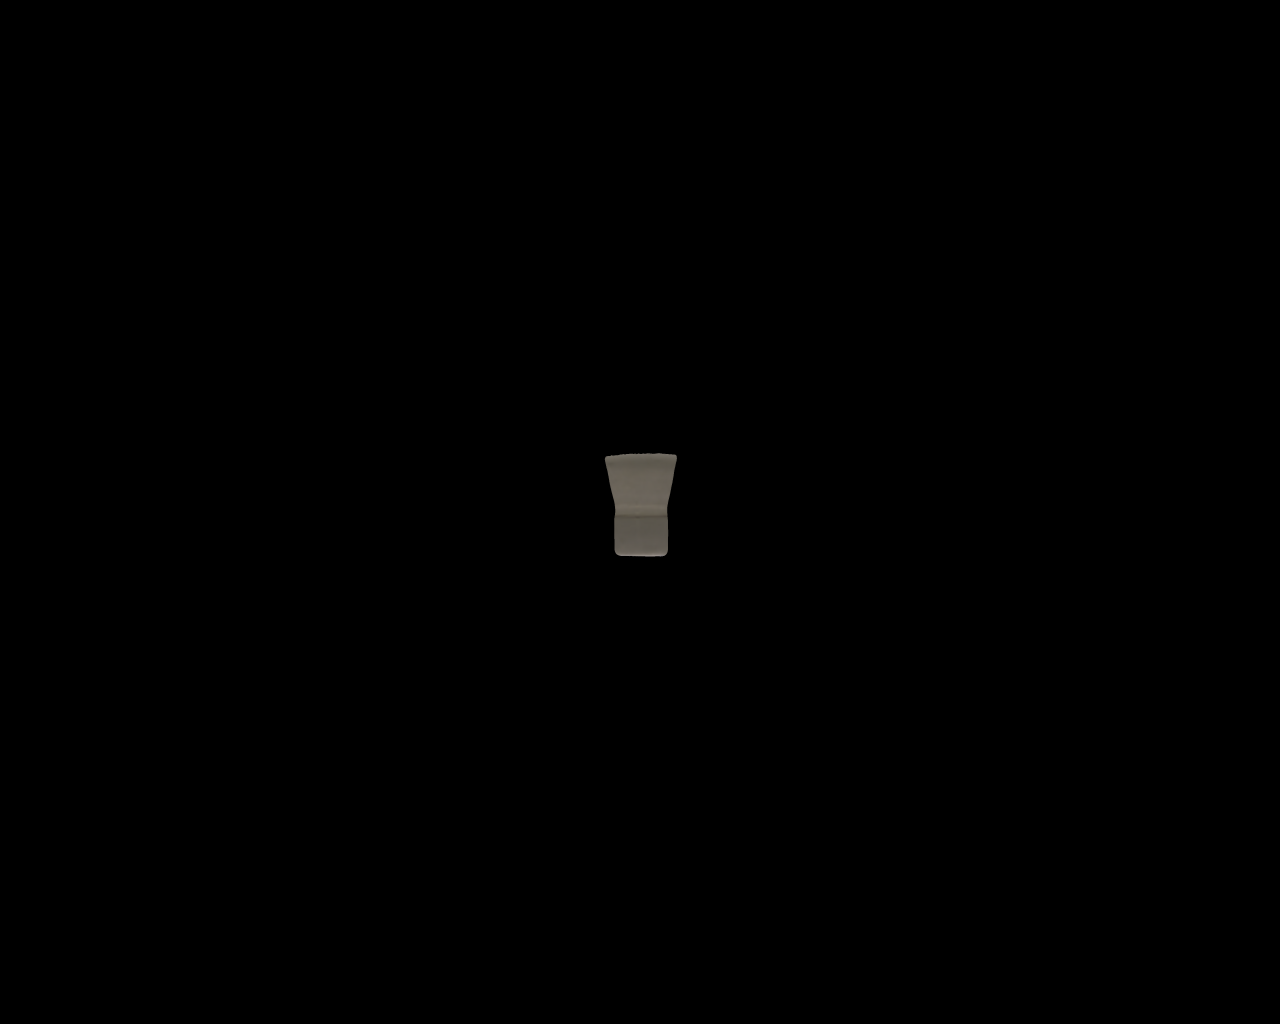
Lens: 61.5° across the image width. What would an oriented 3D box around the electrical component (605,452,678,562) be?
[{"bbox_3d":[0.001,-0.003,0.650,0.044,0.065,0.044,0,0,0],"label":"electrical component"}]
